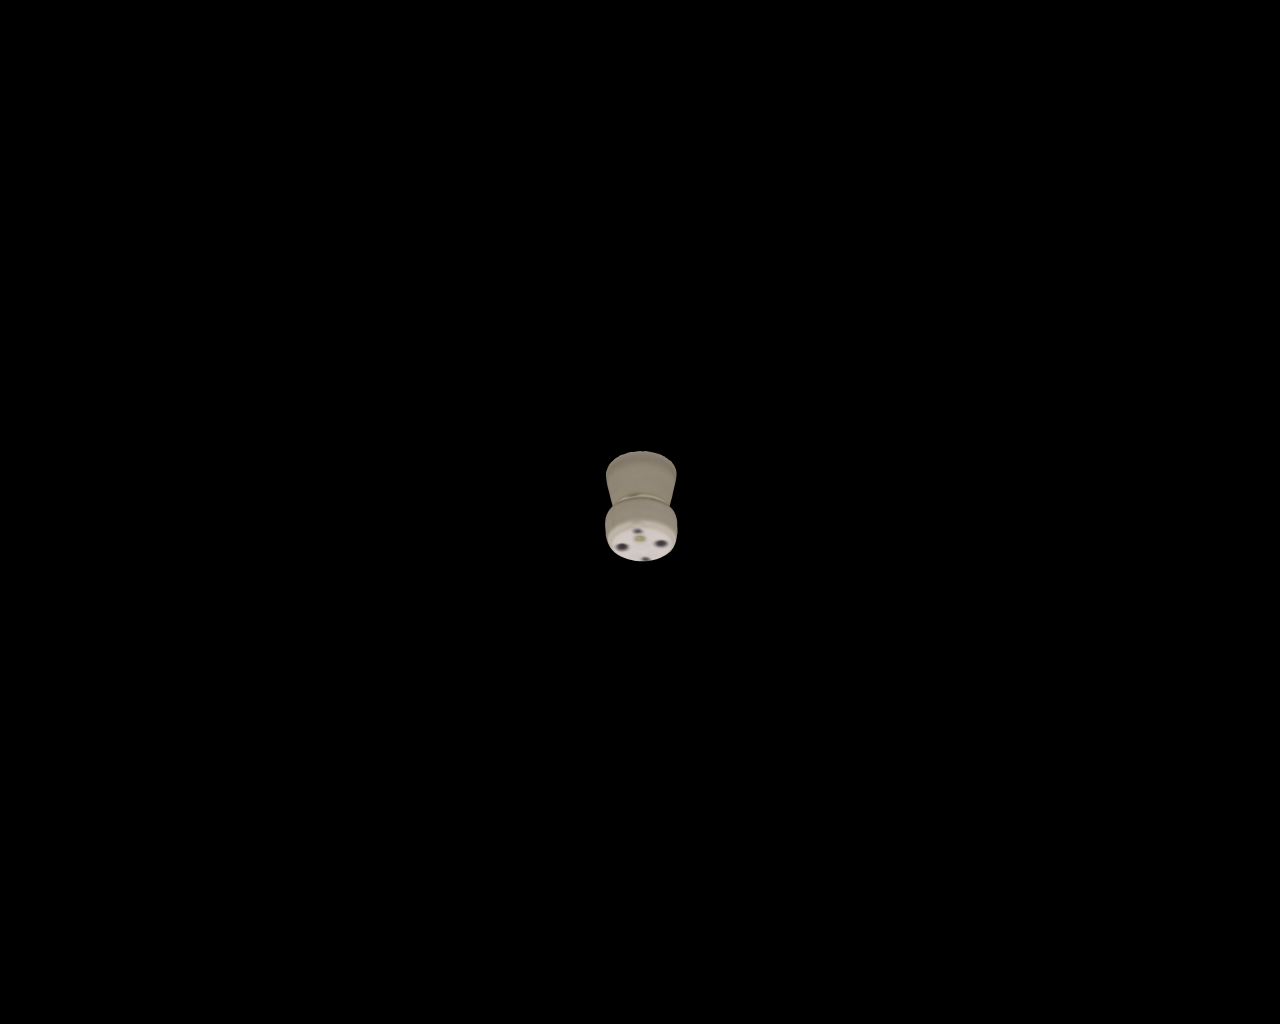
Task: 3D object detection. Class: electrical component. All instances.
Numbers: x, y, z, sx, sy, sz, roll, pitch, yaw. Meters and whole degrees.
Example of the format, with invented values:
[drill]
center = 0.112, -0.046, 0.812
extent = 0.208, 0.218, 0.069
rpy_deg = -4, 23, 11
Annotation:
[electrical component]
center = 0.001, -0.003, 0.650
extent = 0.045, 0.055, 0.044
rpy_deg = 0, -35, 0
